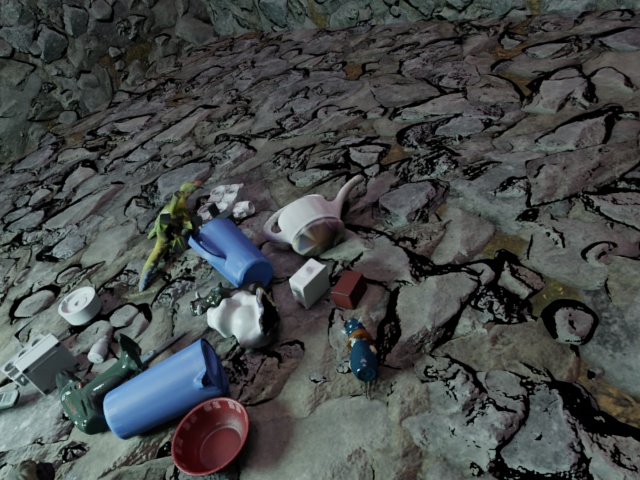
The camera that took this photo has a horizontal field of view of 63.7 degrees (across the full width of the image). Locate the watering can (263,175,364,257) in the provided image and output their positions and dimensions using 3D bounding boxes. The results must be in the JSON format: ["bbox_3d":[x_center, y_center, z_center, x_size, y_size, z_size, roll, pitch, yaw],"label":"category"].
[{"bbox_3d":[0.004,-0.074,1.470,0.349,0.102,0.228,-27,38,-7],"label":"watering can"}]

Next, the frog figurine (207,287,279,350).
[{"bbox_3d":[-0.182,0.192,1.217,0.158,0.139,0.122,-20,-12,23],"label":"frog figurine"}]

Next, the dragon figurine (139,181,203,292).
[{"bbox_3d":[-0.493,-0.030,1.654,0.121,0.415,0.242,37,-18,-24],"label":"dragon figurine"}]
